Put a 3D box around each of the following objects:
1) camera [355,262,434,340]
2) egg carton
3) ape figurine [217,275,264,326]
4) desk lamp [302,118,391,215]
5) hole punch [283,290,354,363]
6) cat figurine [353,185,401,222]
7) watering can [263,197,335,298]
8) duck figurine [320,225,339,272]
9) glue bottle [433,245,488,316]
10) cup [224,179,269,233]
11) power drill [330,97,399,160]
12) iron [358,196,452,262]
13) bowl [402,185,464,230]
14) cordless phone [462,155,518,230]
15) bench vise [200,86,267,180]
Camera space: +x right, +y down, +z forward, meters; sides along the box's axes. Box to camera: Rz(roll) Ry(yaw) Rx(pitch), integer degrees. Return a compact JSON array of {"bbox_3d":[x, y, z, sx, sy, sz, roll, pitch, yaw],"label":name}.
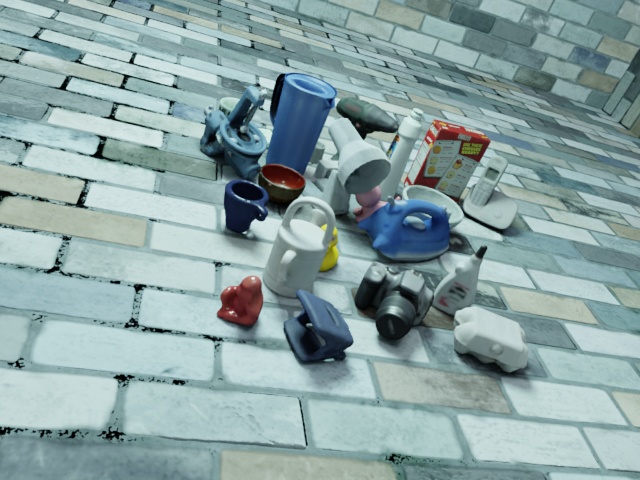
[{"bbox_3d":[0.139,0.114,1.088,0.143,0.101,0.137,26,32,7],"label":"camera"},{"bbox_3d":[0.331,0.194,1.117,0.150,0.069,0.107,21,32,-1],"label":"egg carton"},{"bbox_3d":[-0.124,0.097,0.962,0.076,0.092,0.077,-8,43,-39],"label":"ape figurine"},{"bbox_3d":[0.052,-0.162,1.345,0.118,0.213,0.202,-5,41,-37],"label":"desk lamp"},{"bbox_3d":[0.003,0.141,0.974,0.101,0.091,0.108,1,37,-30],"label":"hole punch"},{"bbox_3d":[0.133,-0.095,1.384,0.128,0.118,0.067,14,32,-13],"label":"cat figurine"},{"bbox_3d":[-0.033,0.000,1.066,0.101,0.194,0.172,14,32,-12],"label":"watering can"},{"bbox_3d":[0.011,0.004,1.190,0.077,0.086,0.104,23,32,1],"label":"duck figurine"},{"bbox_3d":[0.295,0.078,1.169,0.078,0.173,0.037,24,32,3],"label":"glue bottle"},{"bbox_3d":[-0.151,-0.055,1.172,0.092,0.095,0.117,-13,45,-43],"label":"cup"},{"bbox_3d":[0.109,-0.281,1.562,0.076,0.208,0.229,-6,41,-37],"label":"power drill"},{"bbox_3d":[0.226,-0.037,1.331,0.259,0.141,0.118,1,37,-31],"label":"iron"},{"bbox_3d":[0.277,-0.067,1.470,0.167,0.075,0.167,16,32,-10],"label":"bowl"},{"bbox_3d":[0.496,-0.132,1.598,0.147,0.185,0.094,26,32,7],"label":"cordless phone"},{"bbox_3d":[-0.206,-0.278,1.354,0.207,0.220,0.122,29,32,11],"label":"bench vise"}]
